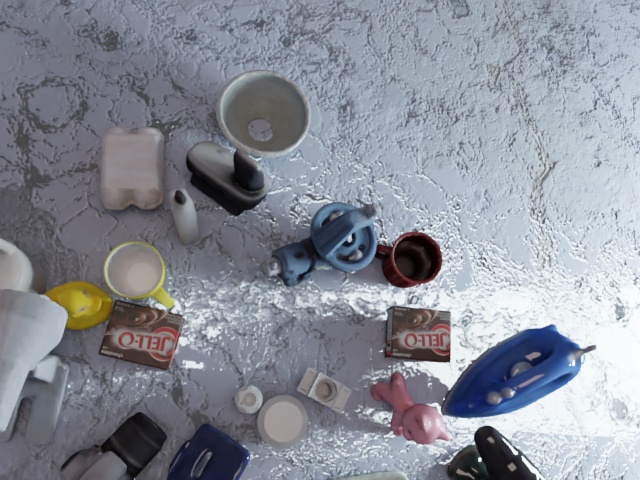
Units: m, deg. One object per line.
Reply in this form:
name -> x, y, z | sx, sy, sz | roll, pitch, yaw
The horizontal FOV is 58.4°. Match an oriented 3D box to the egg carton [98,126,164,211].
egg carton -> -0.317, -0.121, 0.966 | 0.107, 0.069, 0.150 | -2, 76, -11

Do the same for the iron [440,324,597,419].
iron -> 0.335, 0.233, 0.959 | 0.259, 0.141, 0.118 | -25, 81, -16

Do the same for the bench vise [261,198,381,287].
bench vise -> 0.016, 0.012, 0.916 | 0.208, 0.219, 0.121 | -41, 86, -17

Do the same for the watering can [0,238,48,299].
watering can -> -0.466, 0.050, 0.827 | 0.173, 0.194, 0.101 | 15, 73, -6

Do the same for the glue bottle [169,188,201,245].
glue bottle -> -0.219, -0.048, 0.911 | 0.037, 0.173, 0.078 | -20, 80, -15

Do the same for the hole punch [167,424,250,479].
hole punch -> -0.169, 0.343, 0.861 | 0.101, 0.091, 0.109 | 33, 72, -1

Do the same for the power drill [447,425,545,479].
power drill -> 0.280, 0.375, 0.877 | 0.076, 0.208, 0.229 | -40, 85, -17

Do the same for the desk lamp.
desk lamp -> -0.419, 0.183, 0.791 | 0.118, 0.213, 0.203 | 8, 74, -8

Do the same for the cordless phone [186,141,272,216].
cordless phone -> -0.148, -0.125, 0.939 | 0.147, 0.185, 0.094 | 32, 72, -1

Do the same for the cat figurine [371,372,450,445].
cat figurine -> 0.149, 0.278, 0.925 | 0.067, 0.117, 0.128 | -30, 82, -16

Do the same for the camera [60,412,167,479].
camera -> -0.282, 0.335, 0.837 | 0.143, 0.100, 0.137 | 42, 72, 2

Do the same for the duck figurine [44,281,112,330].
duck figurine -> -0.382, 0.097, 0.888 | 0.104, 0.086, 0.077 | 7, 74, -9

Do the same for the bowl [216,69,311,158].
bowl -> -0.103, -0.215, 1.029 | 0.167, 0.074, 0.167 | 3, 75, -10
